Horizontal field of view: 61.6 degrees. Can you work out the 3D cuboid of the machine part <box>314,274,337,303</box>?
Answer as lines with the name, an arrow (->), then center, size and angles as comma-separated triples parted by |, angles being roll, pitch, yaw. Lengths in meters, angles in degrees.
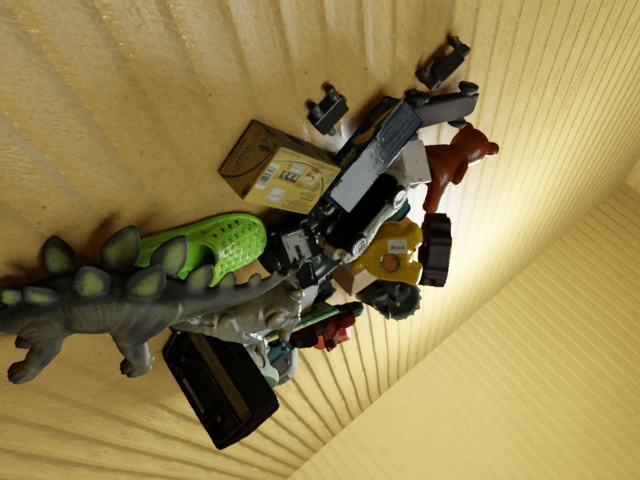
machine part -> 0.001, 0.119, 1.254 | 0.084, 0.039, 0.138 | -28, 153, -16

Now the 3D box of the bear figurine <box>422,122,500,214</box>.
bear figurine -> 0.273, -0.162, 1.135 | 0.196, 0.120, 0.131 | -31, 156, -35

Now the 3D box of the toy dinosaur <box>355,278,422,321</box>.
toy dinosaur -> 0.184, 0.148, 1.387 | 0.131, 0.192, 0.404 | -42, 153, 0

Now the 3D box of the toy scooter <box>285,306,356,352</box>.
toy scooter -> -0.008, 0.210, 1.210 | 0.184, 0.075, 0.135 | -14, -159, 10

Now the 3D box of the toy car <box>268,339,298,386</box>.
toy car -> -0.110, 0.297, 1.293 | 0.162, 0.103, 0.109 | -40, 153, -13

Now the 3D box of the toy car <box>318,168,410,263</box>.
toy car -> 0.079, -0.044, 0.941 | 0.202, 0.074, 0.056 | -49, 152, -14

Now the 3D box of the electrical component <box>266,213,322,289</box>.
electrical component -> -0.036, 0.019, 0.908 | 0.075, 0.048, 0.119 | -25, 111, -4

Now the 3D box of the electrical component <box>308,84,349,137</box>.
electrical component -> 0.015, -0.194, 0.816 | 0.063, 0.021, 0.094 | -45, 154, 3

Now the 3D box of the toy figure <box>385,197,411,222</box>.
toy figure -> 0.125, -0.083, 1.079 | 0.180, 0.082, 0.089 | 6, 115, -52

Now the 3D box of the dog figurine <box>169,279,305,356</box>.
dog figurine -> -0.142, 0.108, 0.894 | 0.190, 0.121, 0.172 | 21, 120, -39

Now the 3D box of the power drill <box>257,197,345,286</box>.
power drill -> -0.002, -0.003, 1.019 | 0.232, 0.086, 0.207 | -41, 159, -8

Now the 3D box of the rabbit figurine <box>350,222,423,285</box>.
rabbit figurine -> 0.137, 0.019, 1.111 | 0.162, 0.121, 0.173 | -10, -161, 16

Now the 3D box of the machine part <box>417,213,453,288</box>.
machine part -> 0.258, 0.021, 1.225 | 0.056, 0.179, 0.179 | 5, 146, 3

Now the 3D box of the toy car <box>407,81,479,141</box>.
toy car -> 0.218, -0.244, 0.999 | 0.202, 0.053, 0.089 | -21, 136, -32

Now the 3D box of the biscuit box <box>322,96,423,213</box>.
biscuit box -> 0.077, -0.143, 0.894 | 0.202, 0.059, 0.062 | -50, 123, -1

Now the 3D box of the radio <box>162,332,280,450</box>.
radio -> -0.184, 0.244, 0.963 | 0.073, 0.230, 0.131 | -1, 136, -54

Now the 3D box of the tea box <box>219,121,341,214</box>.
tea box -> -0.055, -0.102, 0.801 | 0.098, 0.068, 0.169 | -51, 154, 16

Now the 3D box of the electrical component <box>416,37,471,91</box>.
electrical component -> 0.213, -0.301, 0.919 | 0.102, 0.045, 0.078 | -45, -177, 9

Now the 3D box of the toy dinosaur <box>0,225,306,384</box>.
toy dinosaur -> -0.246, 0.083, 0.703 | 0.471, 0.105, 0.198 | -5, 134, -29

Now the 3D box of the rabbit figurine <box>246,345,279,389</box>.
rabbit figurine -> -0.198, 0.296, 1.155 | 0.170, 0.121, 0.159 | -36, 154, 19
